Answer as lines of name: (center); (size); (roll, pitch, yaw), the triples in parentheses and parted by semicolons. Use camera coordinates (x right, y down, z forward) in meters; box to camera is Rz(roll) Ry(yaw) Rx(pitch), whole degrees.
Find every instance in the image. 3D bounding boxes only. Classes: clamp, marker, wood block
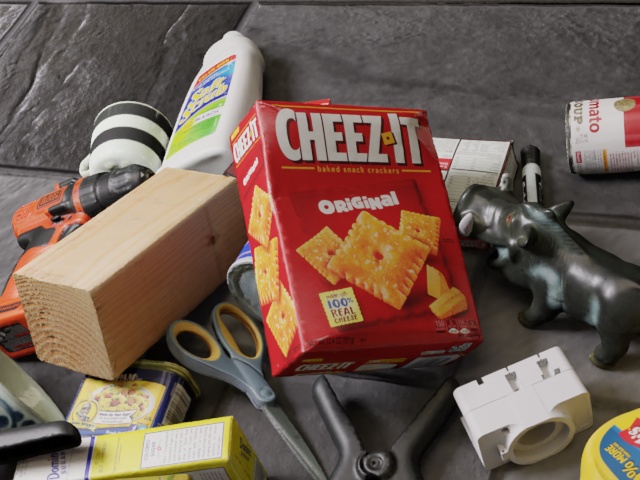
clamp: (-0.286, 0.171, 0.820); (0.210, 0.036, 0.164); (28, 70, 38)
marker: (0.194, -0.043, 0.975); (0.020, 0.020, 0.121); (-6, 47, 14)
clamp: (0.035, 0.173, 0.820); (0.120, 0.039, 0.171); (2, 50, 23)
wood block: (-0.159, 0.023, 0.946); (0.090, 0.091, 0.205); (10, 33, 30)

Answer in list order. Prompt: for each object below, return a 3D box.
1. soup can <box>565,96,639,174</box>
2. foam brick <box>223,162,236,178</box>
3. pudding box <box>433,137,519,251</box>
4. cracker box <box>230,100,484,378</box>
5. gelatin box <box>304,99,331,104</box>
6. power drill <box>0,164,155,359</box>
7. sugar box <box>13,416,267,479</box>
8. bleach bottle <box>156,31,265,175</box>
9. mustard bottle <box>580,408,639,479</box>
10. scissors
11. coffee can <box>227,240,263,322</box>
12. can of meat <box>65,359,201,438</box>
soup can: (0.276, -0.095, 0.960); (0.102, 0.068, 0.068); (-3, 48, 19)
foam brick: (-0.050, -0.048, 1.027); (0.051, 0.078, 0.053); (22, 60, 32)
pudding box: (0.127, -0.044, 0.988); (0.090, 0.039, 0.113); (6, 54, 24)
cracker box: (0.028, -0.004, 0.860); (0.164, 0.072, 0.214); (0, 67, -27)
gelatin box: (-0.023, -0.102, 1.101); (0.073, 0.030, 0.089); (-7, 48, 12)
power drill: (-0.246, 0.016, 1.027); (0.185, 0.057, 0.187); (-19, 40, 32)
sugar box: (-0.138, 0.188, 0.831); (0.176, 0.093, 0.048); (-8, 47, 12)
bleach bottle: (-0.109, -0.141, 1.143); (0.103, 0.068, 0.250); (-25, 37, 23)
mustard bottle: (0.242, 0.157, 0.747); (0.191, 0.058, 0.096); (-32, 47, -10)
scissors: (-0.066, 0.126, 0.883); (0.096, 0.016, 0.202); (2, 41, -27)
coffee can: (-0.006, 0.001, 0.948); (0.103, 0.103, 0.140); (10, 53, 27)
can of meat: (-0.163, 0.150, 0.901); (0.102, 0.057, 0.084); (2, 52, 22)
